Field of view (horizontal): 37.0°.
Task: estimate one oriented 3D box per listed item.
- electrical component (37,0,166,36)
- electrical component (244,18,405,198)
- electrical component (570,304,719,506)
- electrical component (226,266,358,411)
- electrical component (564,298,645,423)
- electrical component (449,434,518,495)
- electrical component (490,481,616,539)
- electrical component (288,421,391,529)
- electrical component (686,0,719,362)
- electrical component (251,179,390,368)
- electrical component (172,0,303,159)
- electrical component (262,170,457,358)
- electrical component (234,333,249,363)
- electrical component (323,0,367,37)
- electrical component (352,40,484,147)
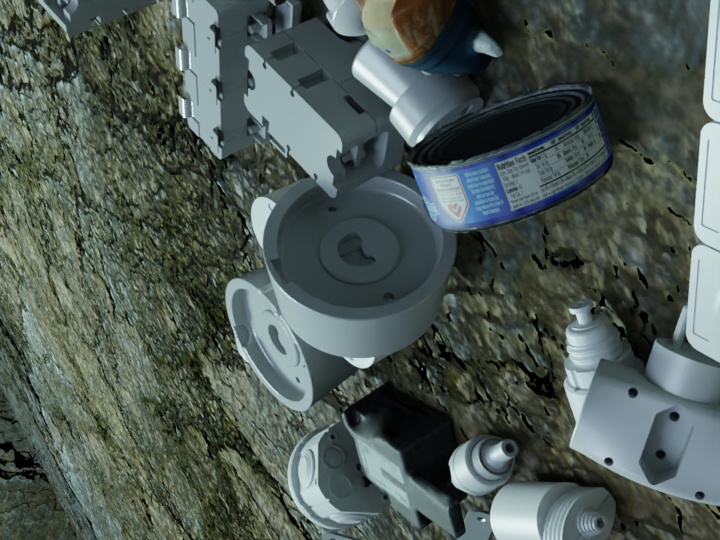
[{"bbox_3d":[-0.178,-0.210,0.741,0.055,0.089,0.050,46,151,27],"label":"electrical component"},{"bbox_3d":[-0.017,-0.094,0.607,0.089,0.056,0.050,47,151,26],"label":"electrical component"},{"bbox_3d":[0.142,0.055,0.476,0.077,0.043,0.079,19,102,15],"label":"electrical component"},{"bbox_3d":[-0.043,0.041,0.784,0.108,0.060,0.108,41,148,34],"label":"electrical component"},{"bbox_3d":[0.120,0.051,0.527,0.040,0.040,0.078,6,121,59],"label":"electrical component"},{"bbox_3d":[0.081,0.119,0.671,0.035,0.035,0.061,56,151,10],"label":"electrical component"},{"bbox_3d":[0.115,0.145,0.625,0.043,0.043,0.081,62,154,-3],"label":"electrical component"},{"bbox_3d":[-0.010,0.154,0.819,0.080,0.080,0.051,58,149,5],"label":"electrical component"},{"bbox_3d":[0.162,-0.023,0.354,0.089,0.062,0.150,34,143,43],"label":"electrical component"},{"bbox_3d":[-0.032,0.007,0.710,0.138,0.074,0.052,52,147,18],"label":"electrical component"},{"bbox_3d":[-0.075,-0.131,0.666,0.078,0.063,0.121,46,150,27],"label":"electrical component"},{"bbox_3d":[0.000,0.000,0.620,0.108,0.108,0.060,46,156,27],"label":"electrical component"},{"bbox_3d":[-0.081,0.044,0.873,0.045,0.045,0.055,36,145,41],"label":"electrical component"},{"bbox_3d":[-0.004,-0.153,0.542,0.062,0.048,0.048,60,155,16],"label":"electrical component"},{"bbox_3d":[0.029,-0.093,0.540,0.055,0.045,0.045,53,153,14],"label":"electrical component"}]
